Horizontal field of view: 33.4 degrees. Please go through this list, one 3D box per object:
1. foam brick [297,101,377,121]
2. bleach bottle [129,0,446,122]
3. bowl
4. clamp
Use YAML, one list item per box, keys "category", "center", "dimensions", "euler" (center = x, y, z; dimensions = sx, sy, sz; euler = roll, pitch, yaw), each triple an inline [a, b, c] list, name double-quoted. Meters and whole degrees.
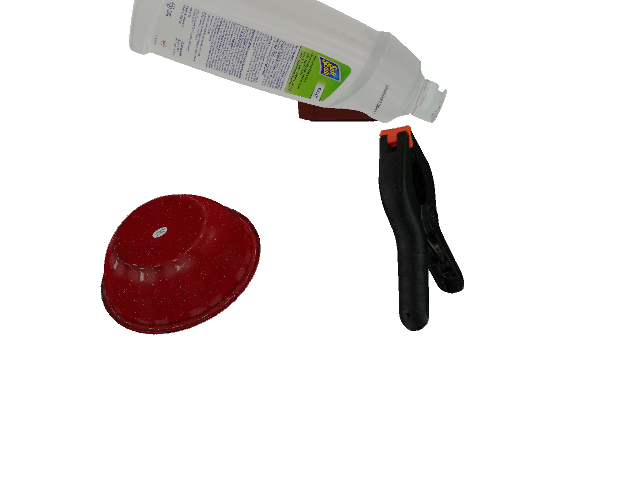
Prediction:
- category: "foam brick"
  center: [0.020, -0.151, 1.108]
  dimensions: [0.078, 0.051, 0.053]
  euler: [-3, 13, -19]
- category: "bleach bottle"
  center: [-0.023, -0.151, 0.850]
  dimensions: [0.251, 0.068, 0.103]
  euler: [22, -30, -3]
- category: "bowl"
  center: [-0.140, 0.008, 0.998]
  dimensions: [0.162, 0.162, 0.055]
  euler: [0, -41, 21]
- category: "clamp"
  center: [0.080, -0.009, 0.917]
  dimensions: [0.039, 0.171, 0.120]
  euler: [-13, 18, 22]
